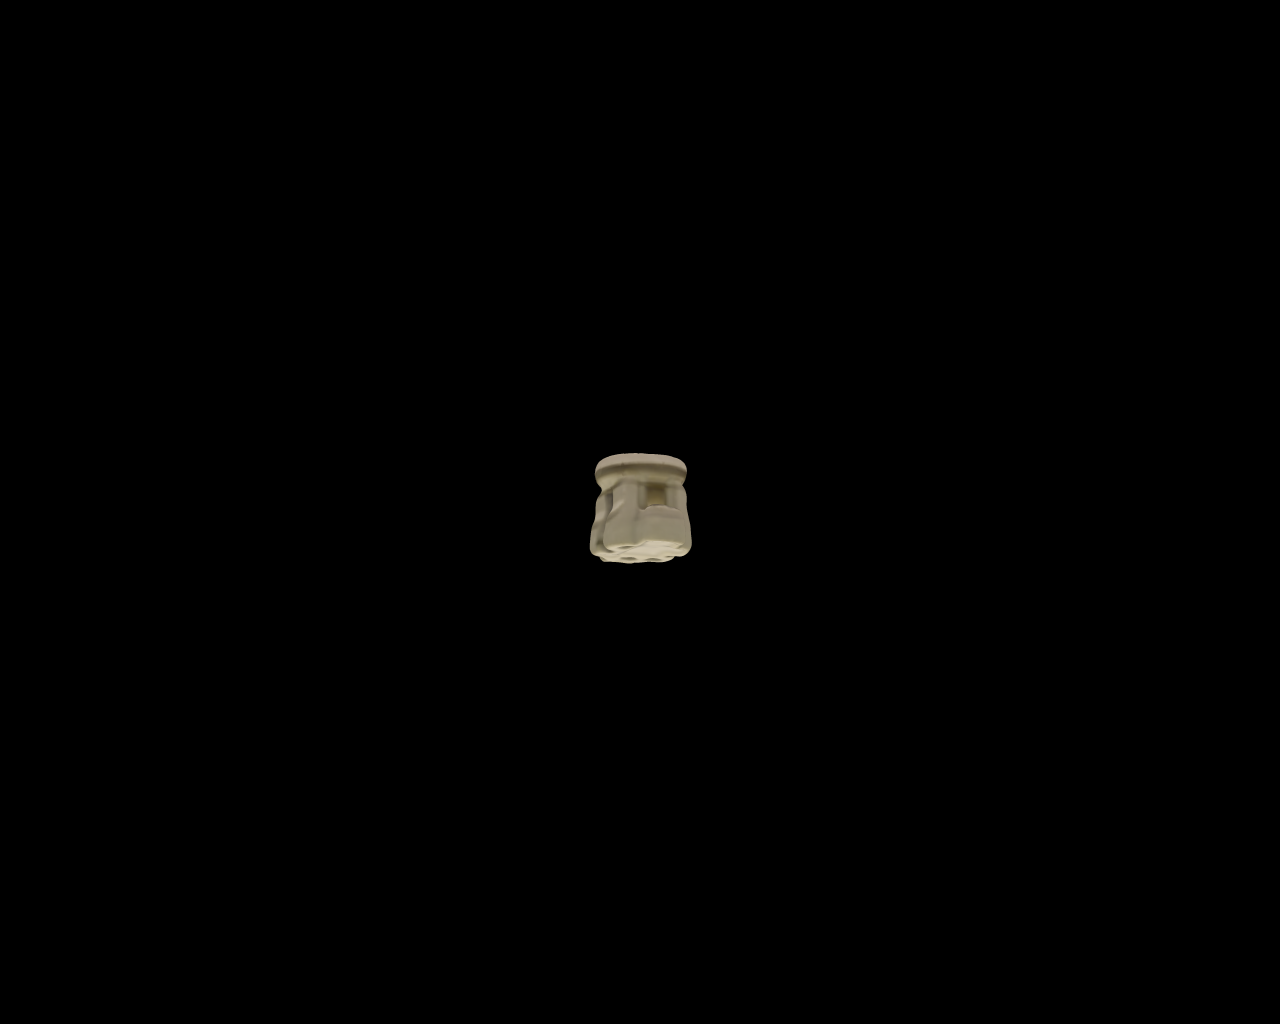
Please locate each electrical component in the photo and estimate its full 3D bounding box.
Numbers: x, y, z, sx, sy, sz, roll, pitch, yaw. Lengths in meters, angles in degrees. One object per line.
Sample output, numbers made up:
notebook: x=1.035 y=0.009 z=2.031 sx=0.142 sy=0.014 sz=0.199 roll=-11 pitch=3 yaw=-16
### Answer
electrical component: x=0.001 y=-0.003 z=0.650 sx=0.058 sy=0.057 sz=0.078 roll=6 pitch=-15 yaw=-23
